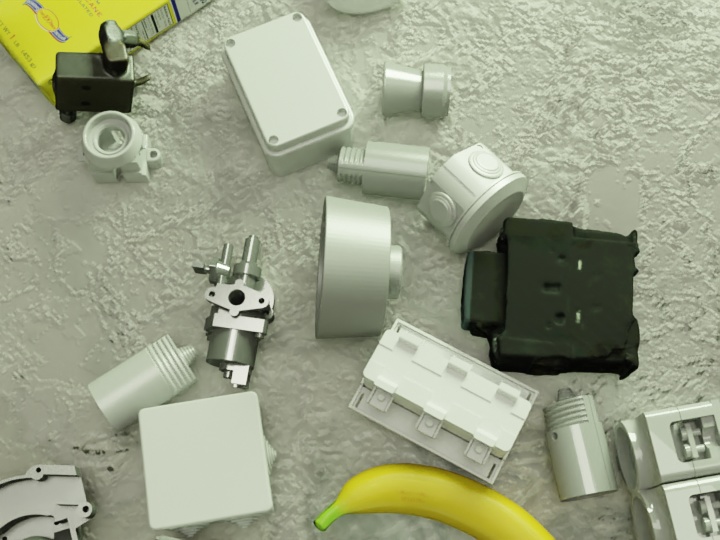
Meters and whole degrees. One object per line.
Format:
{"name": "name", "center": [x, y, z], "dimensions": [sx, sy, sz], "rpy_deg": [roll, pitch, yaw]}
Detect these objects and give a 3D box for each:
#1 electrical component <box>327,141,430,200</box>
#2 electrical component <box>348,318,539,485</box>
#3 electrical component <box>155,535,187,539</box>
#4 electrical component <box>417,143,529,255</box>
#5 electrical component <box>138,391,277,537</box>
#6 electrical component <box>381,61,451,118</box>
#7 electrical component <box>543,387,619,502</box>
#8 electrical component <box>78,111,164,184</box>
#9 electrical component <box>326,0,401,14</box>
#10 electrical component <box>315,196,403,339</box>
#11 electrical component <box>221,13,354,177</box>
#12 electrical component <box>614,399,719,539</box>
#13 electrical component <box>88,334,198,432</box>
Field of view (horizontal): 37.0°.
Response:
{"name": "electrical component", "center": [0.014, -0.082, 0.869], "dimensions": [0.081, 0.043, 0.043], "rpy_deg": [7, 72, 3]}
{"name": "electrical component", "center": [0.063, 0.094, 0.801], "dimensions": [0.121, 0.063, 0.078], "rpy_deg": [27, 75, 9]}
{"name": "electrical component", "center": [-0.121, 0.241, 0.757], "dimensions": [0.061, 0.061, 0.096], "rpy_deg": [12, 73, 5]}
{"name": "electrical component", "center": [0.089, -0.055, 0.841], "dimensions": [0.080, 0.080, 0.051], "rpy_deg": [-40, 71, -11]}
{"name": "electrical component", "center": [-0.112, 0.143, 0.796], "dimensions": [0.100, 0.048, 0.099], "rpy_deg": [-9, 72, -2]}
{"name": "electrical component", "center": [0.046, -0.149, 0.890], "dimensions": [0.055, 0.045, 0.045], "rpy_deg": [3, 72, 1]}
{"name": "electrical component", "center": [0.161, 0.127, 0.799], "dimensions": [0.043, 0.043, 0.081], "rpy_deg": [-10, 72, -2]}
{"name": "electrical component", "center": [-0.198, -0.098, 0.872], "dimensions": [0.066, 0.055, 0.048], "rpy_deg": [-1, 72, 1]}
{"name": "electrical component", "center": [0.005, -0.258, 0.908], "dimensions": [0.080, 0.080, 0.051], "rpy_deg": [-12, 67, -3]}
{"name": "electrical component", "center": [0.000, 0.000, 0.812], "dimensions": [0.060, 0.108, 0.108], "rpy_deg": [4, 72, -4]}
{"name": "electrical component", "center": [-0.059, -0.145, 0.884], "dimensions": [0.078, 0.057, 0.113], "rpy_deg": [-23, 73, -6]}
{"name": "electrical component", "center": [0.230, 0.176, 0.757], "dimensions": [0.062, 0.089, 0.150], "rpy_deg": [-10, 72, -2]}
{"name": "electrical component", "center": [-0.160, 0.083, 0.819], "dimensions": [0.081, 0.043, 0.043], "rpy_deg": [-33, 74, -10]}
